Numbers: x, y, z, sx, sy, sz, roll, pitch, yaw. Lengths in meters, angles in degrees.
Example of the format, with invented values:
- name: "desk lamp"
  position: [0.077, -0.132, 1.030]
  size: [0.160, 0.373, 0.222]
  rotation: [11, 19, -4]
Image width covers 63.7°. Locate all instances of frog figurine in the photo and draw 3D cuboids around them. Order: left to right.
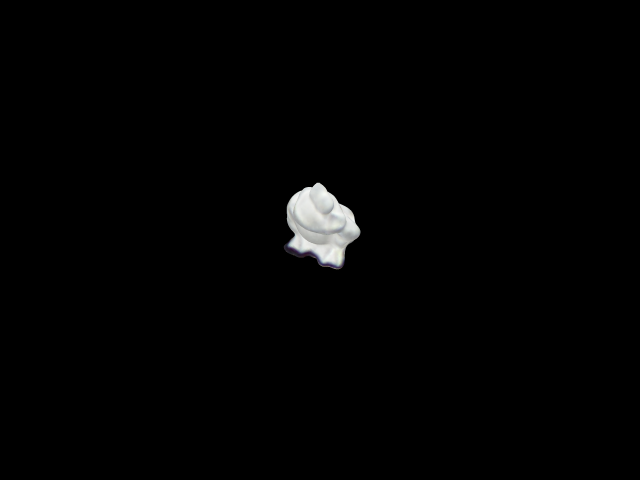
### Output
- name: "frog figurine"
  position: [0.003, -0.043, 0.850]
  size: [0.124, 0.155, 0.139]
  rotation: [-32, 52, -29]
